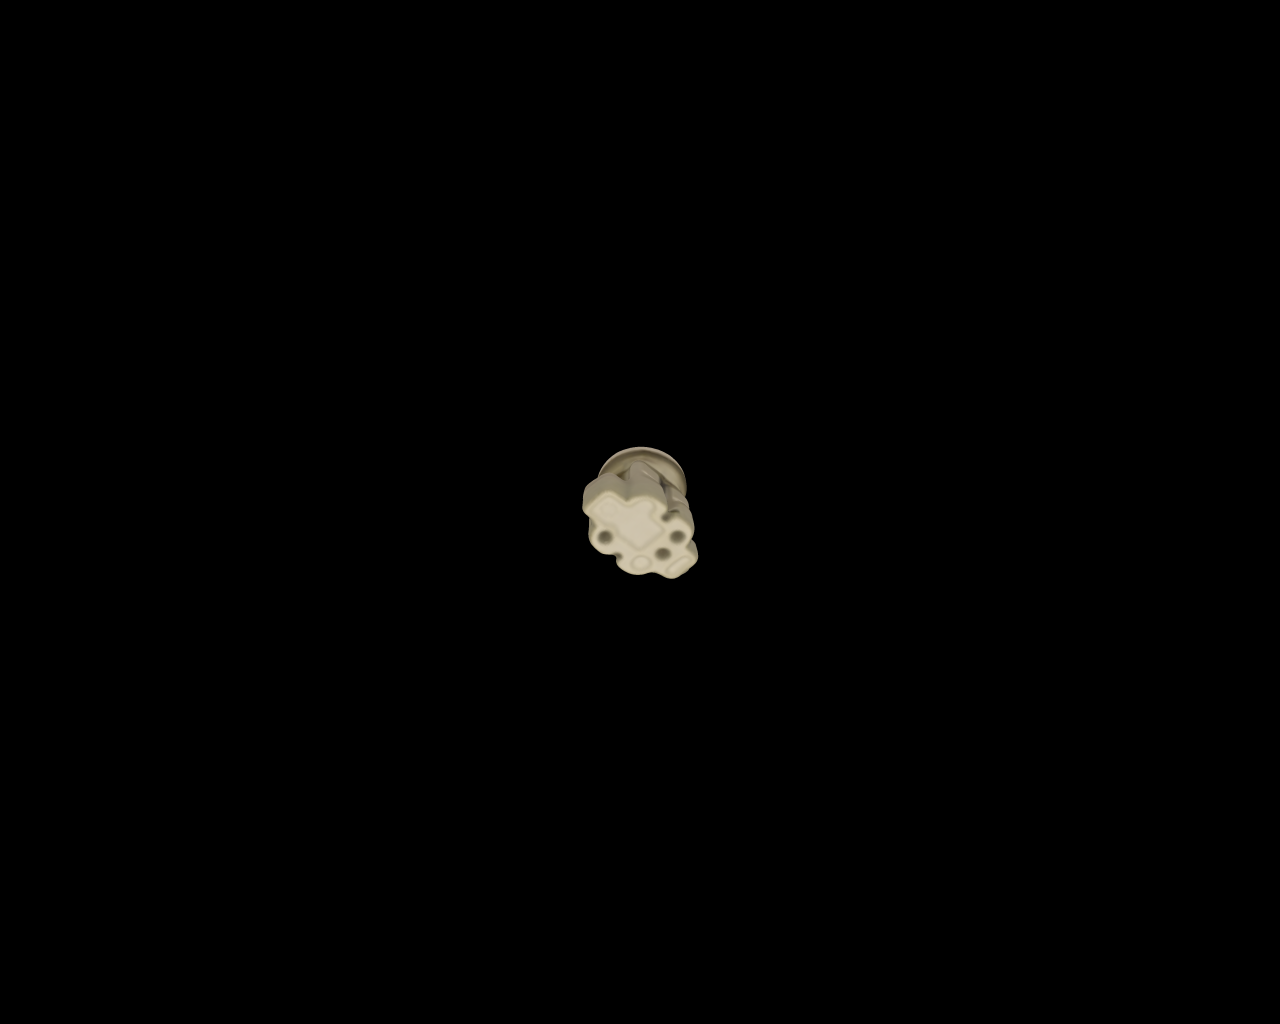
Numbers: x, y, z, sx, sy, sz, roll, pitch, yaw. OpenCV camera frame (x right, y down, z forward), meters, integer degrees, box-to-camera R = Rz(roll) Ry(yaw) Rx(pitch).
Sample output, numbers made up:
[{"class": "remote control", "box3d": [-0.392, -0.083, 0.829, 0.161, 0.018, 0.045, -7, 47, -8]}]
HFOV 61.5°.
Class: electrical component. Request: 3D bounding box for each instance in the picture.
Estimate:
[{"class": "electrical component", "box3d": [0.001, -0.003, 0.650, 0.058, 0.057, 0.078, -39, -62, 25]}]
